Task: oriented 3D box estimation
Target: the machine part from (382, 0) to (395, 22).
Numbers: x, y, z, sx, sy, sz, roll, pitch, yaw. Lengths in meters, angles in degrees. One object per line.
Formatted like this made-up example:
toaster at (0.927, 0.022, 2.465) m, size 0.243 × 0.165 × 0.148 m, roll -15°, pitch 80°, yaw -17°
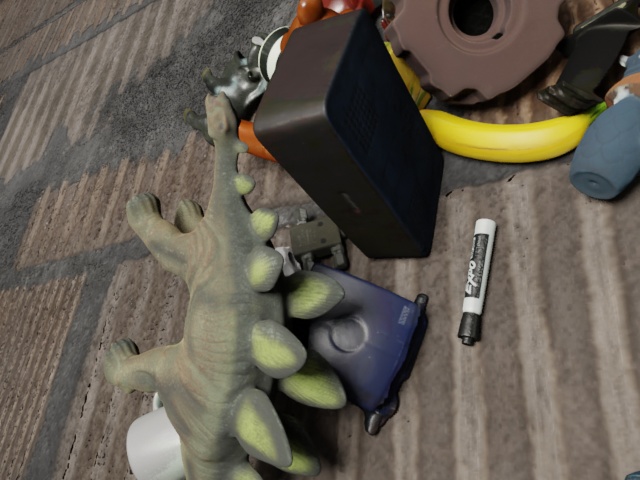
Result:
machine part at (0.137, -0.334, 0.638) m, size 0.079 × 0.079 × 0.243 m, roll 9°, pitch 68°, yaw 39°

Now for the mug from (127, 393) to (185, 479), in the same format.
mug at (-0.139, 0.200, 0.580) m, size 0.107 × 0.080 × 0.110 m, roll -25°, pitch 46°, yaw 9°

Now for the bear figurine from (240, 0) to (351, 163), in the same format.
bear figurine at (-0.034, -0.194, 0.658) m, size 0.132 × 0.120 × 0.195 m, roll 24°, pitch 114°, yaw 34°

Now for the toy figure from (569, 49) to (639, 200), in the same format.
toy figure at (0.269, -0.108, 0.467) m, size 0.064 × 0.057 × 0.154 m, roll 25°, pitch 76°, yaw 36°

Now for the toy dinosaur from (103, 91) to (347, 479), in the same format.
toy dinosaur at (-0.083, 0.117, 0.457) m, size 0.199 × 0.105 × 0.470 m, roll 14°, pitch 106°, yaw 32°

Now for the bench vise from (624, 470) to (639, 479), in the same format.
bench vise at (0.266, 0.198, 0.237) m, size 0.241 × 0.129 × 0.223 m, roll 3°, pitch 74°, yaw 56°

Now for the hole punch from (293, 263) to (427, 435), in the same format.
hole punch at (0.028, 0.092, 0.509) m, size 0.116 × 0.092 × 0.142 m, roll 14°, pitch 70°, yaw 37°

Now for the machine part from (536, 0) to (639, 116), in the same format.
machine part at (0.251, -0.172, 0.503) m, size 0.084 × 0.039 × 0.139 m, roll -15°, pitch 37°, yaw 58°

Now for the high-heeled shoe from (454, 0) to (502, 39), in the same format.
high-heeled shoe at (0.186, -0.310, 0.633) m, size 0.249 × 0.086 × 0.145 m, roll -46°, pitch 40°, yaw 4°

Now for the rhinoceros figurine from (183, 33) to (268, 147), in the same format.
rhinoceros figurine at (-0.124, -0.226, 0.811) m, size 0.112 × 0.073 × 0.190 m, roll 19°, pitch 77°, yaw 43°

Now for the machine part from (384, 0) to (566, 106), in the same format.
machine part at (0.155, -0.226, 0.536) m, size 0.179 × 0.179 × 0.056 m, roll -42°, pitch 9°, yaw 9°

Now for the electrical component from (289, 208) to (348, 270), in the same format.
electrical component at (-0.001, -0.002, 0.617) m, size 0.063 × 0.021 × 0.094 m, roll -16°, pitch 54°, yaw 7°

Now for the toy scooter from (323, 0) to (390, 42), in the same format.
toy scooter at (0.066, -0.296, 0.712) m, size 0.184 × 0.075 × 0.135 m, roll -12°, pitch 58°, yaw 25°

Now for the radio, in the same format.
radio at (0.043, -0.087, 0.504) m, size 0.073 × 0.229 × 0.131 m, roll -2°, pitch 61°, yaw 31°

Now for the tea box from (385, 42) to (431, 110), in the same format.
tea box at (0.043, -0.130, 0.617) m, size 0.068 × 0.098 × 0.169 m, roll 29°, pitch 85°, yaw 43°
